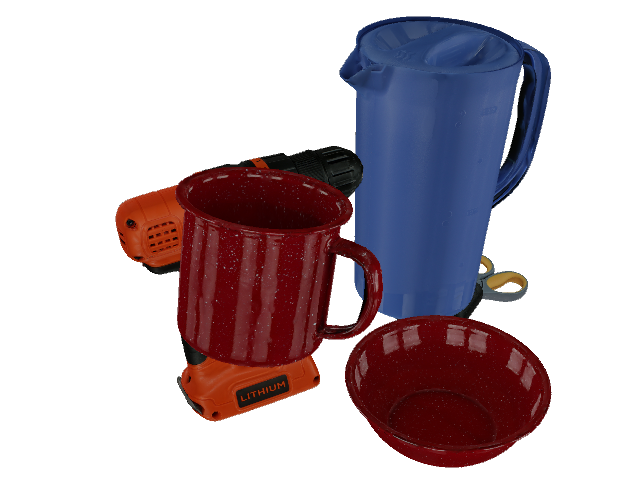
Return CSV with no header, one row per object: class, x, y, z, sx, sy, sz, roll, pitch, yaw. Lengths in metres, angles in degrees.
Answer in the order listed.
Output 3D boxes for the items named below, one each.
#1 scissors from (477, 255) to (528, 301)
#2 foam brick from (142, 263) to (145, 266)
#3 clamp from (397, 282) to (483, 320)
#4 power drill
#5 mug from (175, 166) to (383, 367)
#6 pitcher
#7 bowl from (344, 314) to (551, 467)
scissors,0.168,0.055,1.290,0.201,0.016,0.096,-8,39,-36
foam brick,-0.149,-0.007,1.123,0.078,0.051,0.053,-1,24,-13
clamp,0.125,0.086,1.078,0.120,0.039,0.171,-7,34,-9
power drill,-0.048,0.029,0.788,0.184,0.188,0.057,-16,28,-17
mug,-0.022,0.017,0.566,0.117,0.081,0.093,15,24,17
pitcher,0.099,-0.059,0.902,0.149,0.243,0.144,13,32,17
bowl,0.099,0.129,0.852,0.162,0.055,0.162,1,34,-1
